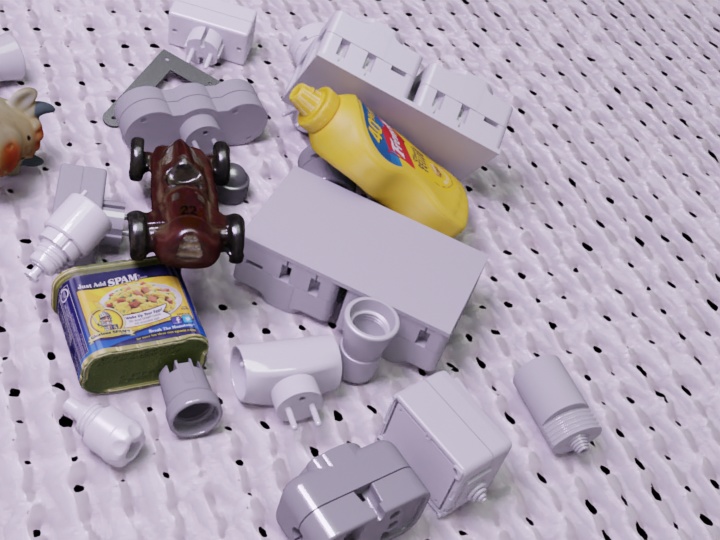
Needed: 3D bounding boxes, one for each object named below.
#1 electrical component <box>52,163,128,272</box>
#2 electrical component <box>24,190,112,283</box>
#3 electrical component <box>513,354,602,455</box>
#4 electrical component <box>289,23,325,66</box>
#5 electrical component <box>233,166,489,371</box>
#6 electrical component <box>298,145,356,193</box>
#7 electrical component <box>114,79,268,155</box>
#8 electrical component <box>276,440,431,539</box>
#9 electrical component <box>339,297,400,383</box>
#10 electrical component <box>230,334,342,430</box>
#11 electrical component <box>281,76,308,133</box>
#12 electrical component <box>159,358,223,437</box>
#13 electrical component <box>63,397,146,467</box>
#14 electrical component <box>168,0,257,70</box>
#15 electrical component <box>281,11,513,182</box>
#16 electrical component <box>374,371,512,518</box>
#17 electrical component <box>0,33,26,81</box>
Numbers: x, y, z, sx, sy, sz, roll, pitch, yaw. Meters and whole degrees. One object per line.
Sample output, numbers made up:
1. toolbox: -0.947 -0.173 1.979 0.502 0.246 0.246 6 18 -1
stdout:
1. electrical component: -0.214 -0.040 0.888 0.076 0.047 0.083 7 44 -13
2. electrical component: -0.223 -0.023 0.814 0.040 0.040 0.078 31 66 13
3. electrical component: 0.160 0.112 0.862 0.043 0.043 0.081 -7 49 -24
4. electrical component: -0.041 -0.221 1.119 0.055 0.055 0.047 -4 52 -22
5. electrical component: 0.000 0.000 0.909 0.186 0.060 0.105 25 44 7
6. electrical component: -0.029 -0.082 0.986 0.055 0.055 0.047 7 49 -12
7. electrical component: -0.150 -0.131 0.995 0.138 0.052 0.073 -10 53 -26
8. electrical component: -0.008 0.161 0.752 0.095 0.053 0.059 -18 55 -32
9. electrical component: 0.002 0.058 0.848 0.044 0.065 0.044 10 45 -10
10. electrical component: -0.051 0.088 0.817 0.077 0.043 0.079 -5 49 -23
11. electrical component: -0.044 -0.160 1.063 0.077 0.044 0.079 39 45 20
12. electrical component: -0.126 0.093 0.792 0.040 0.040 0.046 -6 43 -23
13. electrical component: -0.183 0.110 0.759 0.061 0.035 0.035 31 45 16
14. electrical component: -0.157 -0.236 1.101 0.083 0.047 0.075 16 58 -2
15. electrical component: 0.035 -0.158 1.000 0.186 0.105 0.060 26 68 -14
16. electrical component: 0.068 0.132 0.800 0.061 0.061 0.096 -22 57 -35
17. electrical component: -0.346 -0.191 0.996 0.055 0.045 0.045 -27 60 -36
